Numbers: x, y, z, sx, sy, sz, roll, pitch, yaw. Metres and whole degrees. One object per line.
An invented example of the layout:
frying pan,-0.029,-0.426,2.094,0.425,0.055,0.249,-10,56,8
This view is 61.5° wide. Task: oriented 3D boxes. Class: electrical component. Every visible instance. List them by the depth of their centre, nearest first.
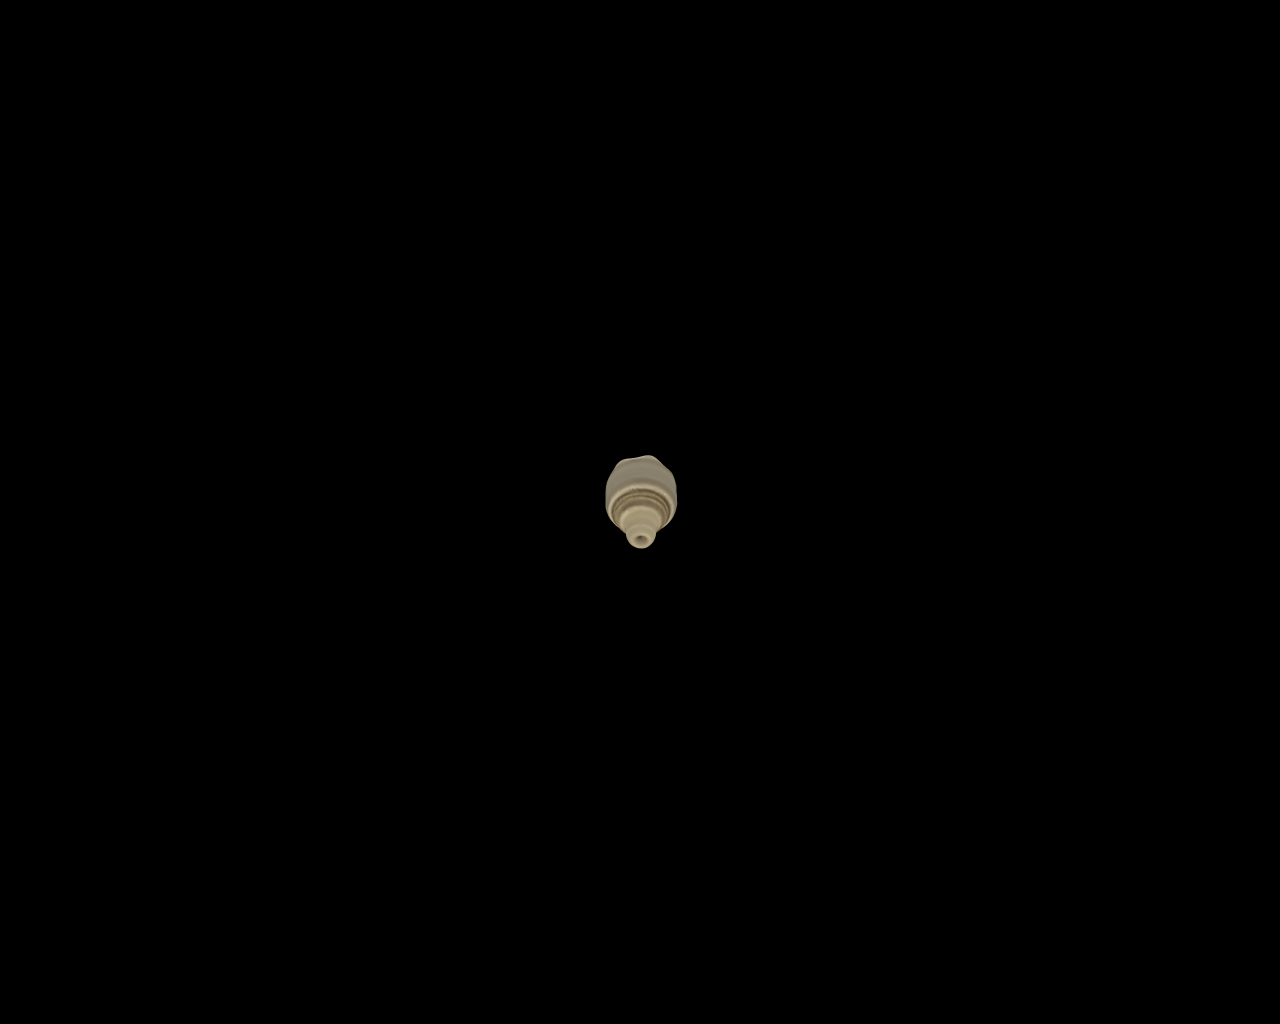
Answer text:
electrical component,0.001,-0.003,0.650,0.043,0.043,0.062,0,40,0
